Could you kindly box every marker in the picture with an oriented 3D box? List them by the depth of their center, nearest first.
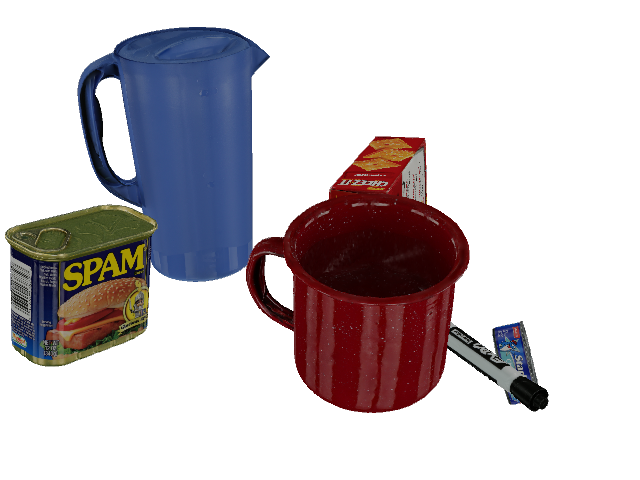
[{"bbox_3d":[0.127,0.093,0.805,0.020,0.020,0.121,0,23,-35],"label":"marker"}]

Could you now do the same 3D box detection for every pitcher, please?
[{"bbox_3d":[-0.139,-0.084,1.072,0.149,0.243,0.144,12,28,26],"label":"pitcher"}]

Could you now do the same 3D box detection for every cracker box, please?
[{"bbox_3d":[0.068,-0.012,1.201,0.072,0.164,0.213,4,21,16],"label":"cracker box"}]

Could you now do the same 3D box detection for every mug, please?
[{"bbox_3d":[0.015,0.032,0.556,0.117,0.081,0.093,12,38,15],"label":"mug"}]

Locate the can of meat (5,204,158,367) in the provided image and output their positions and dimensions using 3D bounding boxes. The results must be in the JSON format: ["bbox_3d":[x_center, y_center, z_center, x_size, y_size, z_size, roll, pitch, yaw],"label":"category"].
[{"bbox_3d":[-0.163,0.030,0.732,0.058,0.084,0.101,23,27,35],"label":"can of meat"}]

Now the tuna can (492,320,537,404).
[{"bbox_3d":[0.209,0.131,1.141,0.034,0.086,0.086,-13,-3,11],"label":"tuna can"}]
